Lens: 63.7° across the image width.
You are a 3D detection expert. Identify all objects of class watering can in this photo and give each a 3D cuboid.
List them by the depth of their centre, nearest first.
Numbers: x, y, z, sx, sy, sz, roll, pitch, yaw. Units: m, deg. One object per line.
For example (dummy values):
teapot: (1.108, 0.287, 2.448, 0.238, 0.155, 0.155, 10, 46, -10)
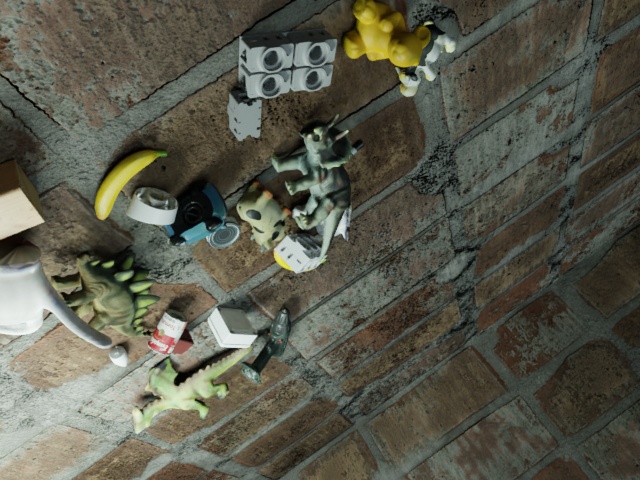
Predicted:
watering can: (-0.564, 0.098, 0.978, 0.347, 0.106, 0.219, 13, 121, -6)

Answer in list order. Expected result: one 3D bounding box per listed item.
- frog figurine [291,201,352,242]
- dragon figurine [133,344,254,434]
frog figurine: (0.004, -0.070, 1.387, 0.159, 0.126, 0.134, 7, 144, 3)
dragon figurine: (-0.413, 0.434, 1.583, 0.410, 0.124, 0.239, -49, 135, 0)
